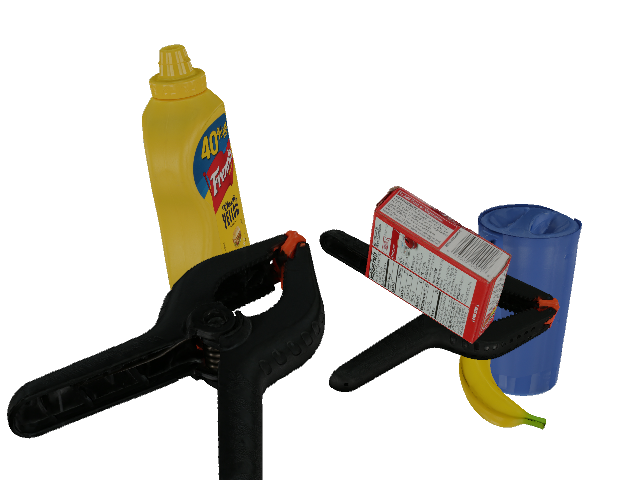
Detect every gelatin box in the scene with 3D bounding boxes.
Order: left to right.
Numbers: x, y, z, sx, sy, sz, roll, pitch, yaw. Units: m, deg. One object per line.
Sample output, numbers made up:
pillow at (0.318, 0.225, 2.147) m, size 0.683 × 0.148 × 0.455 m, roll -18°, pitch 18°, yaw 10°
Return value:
gelatin box at (0.073, 0.016, 0.680) m, size 0.089 × 0.030 × 0.073 m, roll 33°, pitch -30°, yaw 21°

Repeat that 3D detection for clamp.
clamp at (-0.042, 0.056, 0.489) m, size 0.120 × 0.039 × 0.171 m, roll 29°, pitch 48°, yaw 23°
clamp at (0.098, 0.067, 0.906) m, size 0.210 × 0.164 × 0.036 m, roll 7°, pitch -41°, yaw -2°

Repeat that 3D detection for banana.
banana at (0.196, 0.165, 1.247) m, size 0.069 × 0.037 × 0.198 m, roll 10°, pitch 24°, yaw -15°

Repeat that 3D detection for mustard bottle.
mustard bottle at (-0.095, -0.051, 0.802) m, size 0.058 × 0.191 × 0.096 m, roll 0°, pitch 25°, yaw 18°

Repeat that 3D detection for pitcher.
pitcher at (0.263, 0.082, 1.425) m, size 0.149 × 0.243 × 0.145 m, roll 4°, pitch 21°, yaw 10°
